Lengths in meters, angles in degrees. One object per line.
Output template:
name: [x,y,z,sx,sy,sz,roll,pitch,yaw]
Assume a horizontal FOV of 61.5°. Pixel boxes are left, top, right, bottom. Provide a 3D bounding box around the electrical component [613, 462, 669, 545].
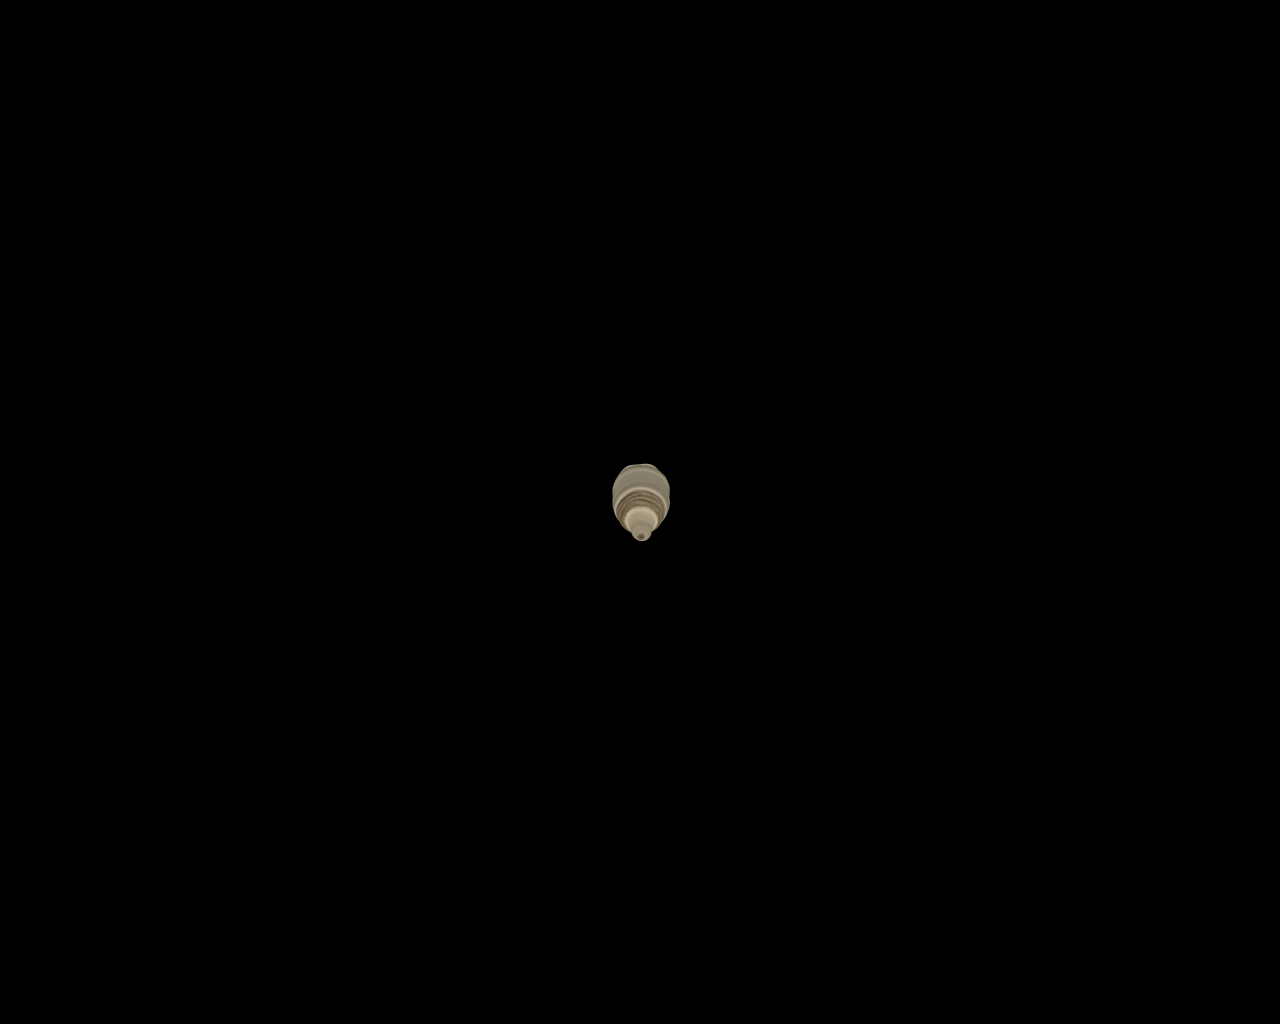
electrical component: [0.001,-0.003,0.650,0.035,0.035,0.061,0,35,0]
